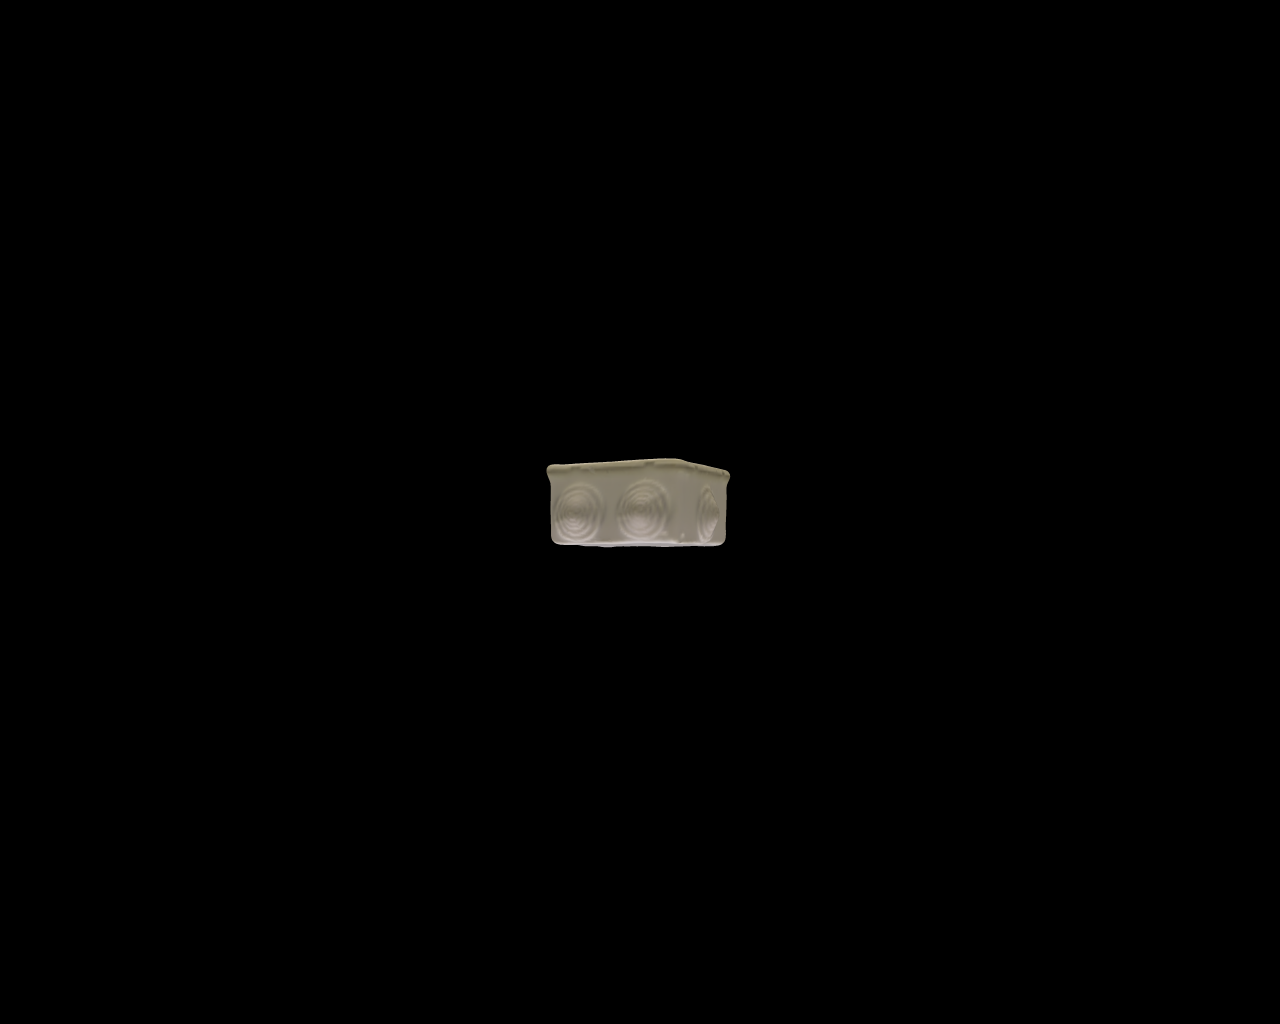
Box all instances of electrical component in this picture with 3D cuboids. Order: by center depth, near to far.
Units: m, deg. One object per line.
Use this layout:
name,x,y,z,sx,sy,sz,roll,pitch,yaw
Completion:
electrical component,0.001,-0.003,0.650,0.100,0.048,0.100,-1,-3,24
